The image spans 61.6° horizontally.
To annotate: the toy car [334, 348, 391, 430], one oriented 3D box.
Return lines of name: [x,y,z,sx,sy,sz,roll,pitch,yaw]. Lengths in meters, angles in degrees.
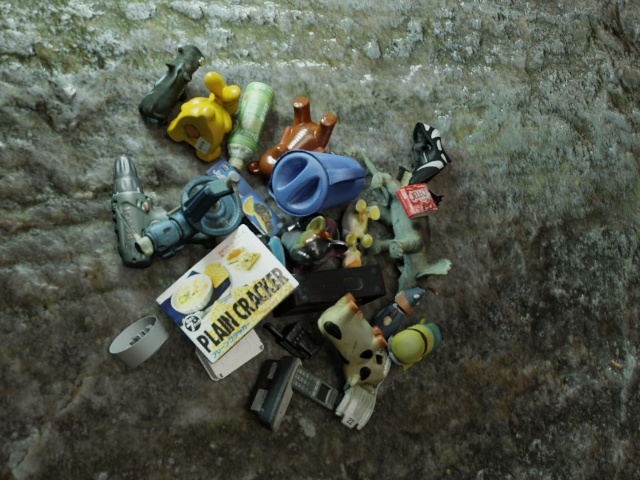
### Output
toy car: [0.095,0.309,1.156,0.073,0.056,0.202,37,54,-10]

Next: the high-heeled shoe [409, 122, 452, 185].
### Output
high-heeled shoe: [0.253,-0.222,1.364,0.145,0.086,0.249,49,41,6]

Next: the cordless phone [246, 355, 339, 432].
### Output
cordless phone: [-0.044,0.330,1.092,0.184,0.089,0.146,38,60,-31]

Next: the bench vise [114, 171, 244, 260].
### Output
bench vise: [-0.220,-0.053,0.962,0.223,0.240,0.129,-18,81,-39]

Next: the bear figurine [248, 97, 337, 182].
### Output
bear figurine: [-0.066,-0.214,1.221,0.120,0.131,0.196,37,55,18]

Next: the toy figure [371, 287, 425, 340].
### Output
toy figure: [0.175,0.163,1.219,0.058,0.064,0.154,41,89,-9]

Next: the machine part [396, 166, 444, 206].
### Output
machine part: [0.254,-0.131,1.388,0.139,0.039,0.084,28,56,-12]

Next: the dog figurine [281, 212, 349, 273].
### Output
dog figurine: [-0.002,-0.003,1.129,0.191,0.219,0.108,-43,98,-28]

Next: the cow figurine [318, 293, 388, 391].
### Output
cow figurine: [0.068,0.216,1.081,0.127,0.085,0.194,-34,107,8]

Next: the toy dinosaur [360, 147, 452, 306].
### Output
toy dinosaur: [0.206,-0.041,1.299,0.192,0.131,0.405,9,65,-36]

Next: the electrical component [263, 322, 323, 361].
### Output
electrical component: [-0.060,0.201,1.121,0.119,0.075,0.048,42,63,-4]

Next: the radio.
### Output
radio: [0.020,0.109,1.152,0.229,0.131,0.073,-6,75,-26]

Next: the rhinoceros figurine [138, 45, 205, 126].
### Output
rhinoceros figurine: [-0.318,-0.335,1.149,0.073,0.112,0.190,32,72,-10]

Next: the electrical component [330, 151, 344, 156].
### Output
electrical component: [0.050,-0.172,1.315,0.094,0.021,0.063,43,62,-8]

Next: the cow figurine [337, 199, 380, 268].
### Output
cow figurine: [0.073,-0.009,1.246,0.068,0.098,0.167,18,87,-24]

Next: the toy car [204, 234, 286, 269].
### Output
toy car: [-0.151,0.053,1.106,0.162,0.103,0.109,-10,81,-5]

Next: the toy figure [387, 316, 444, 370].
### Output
toy figure: [0.222,0.224,1.213,0.180,0.089,0.082,-8,53,-47]

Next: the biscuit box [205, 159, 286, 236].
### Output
biscuit box: [-0.168,-0.078,1.164,0.202,0.063,0.059,47,60,-5]

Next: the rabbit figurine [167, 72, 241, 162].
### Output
rabbit figurine: [-0.234,-0.284,1.164,0.122,0.162,0.173,32,45,0]

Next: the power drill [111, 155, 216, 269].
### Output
power drill: [-0.311,-0.056,1.083,0.207,0.086,0.232,5,73,-27]
